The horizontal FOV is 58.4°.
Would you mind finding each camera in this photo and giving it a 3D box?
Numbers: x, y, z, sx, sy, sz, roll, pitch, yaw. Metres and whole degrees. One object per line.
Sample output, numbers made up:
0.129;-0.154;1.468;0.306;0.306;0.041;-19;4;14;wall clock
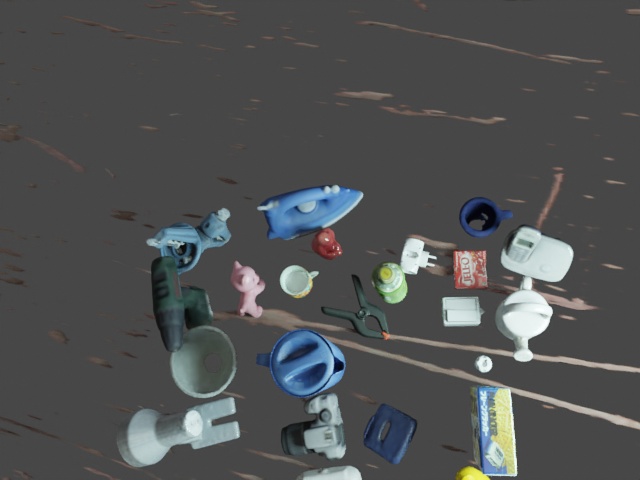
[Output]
-0.020;0.424;1.282;0.136;0.101;0.143;-12;75;8;camera

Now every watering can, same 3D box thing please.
0.434;0.164;1.211;0.101;0.194;0.173;-16;74;7;watering can

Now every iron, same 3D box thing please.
-0.027;-0.092;1.385;0.258;0.141;0.118;-18;74;6;iron

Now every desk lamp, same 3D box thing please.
-0.312;0.420;1.278;0.203;0.214;0.118;-17;74;6;desk lamp

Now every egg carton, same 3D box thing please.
0.021;0.558;1.259;0.150;0.069;0.107;-13;75;7;egg carton

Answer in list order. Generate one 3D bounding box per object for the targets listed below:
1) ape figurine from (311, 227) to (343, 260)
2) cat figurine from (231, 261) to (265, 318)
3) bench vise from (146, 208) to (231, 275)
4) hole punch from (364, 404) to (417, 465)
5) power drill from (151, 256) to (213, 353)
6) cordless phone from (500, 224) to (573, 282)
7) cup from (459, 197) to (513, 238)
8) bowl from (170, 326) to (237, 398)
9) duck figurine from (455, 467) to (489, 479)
0.013;0.005;1.381;0.076;0.092;0.078;7;78;12;ape figurine
-0.180;0.118;1.376;0.067;0.118;0.128;0;77;11;cat figurine
-0.323;-0.016;1.381;0.121;0.220;0.207;32;84;16;bench vise
0.151;0.424;1.255;0.101;0.091;0.109;24;82;15;hole punch
-0.327;0.157;1.346;0.075;0.209;0.229;-20;74;6;power drill
0.476;0.021;1.242;0.147;0.185;0.094;15;80;14;cordless phone
0.380;-0.045;1.323;0.117;0.095;0.092;-7;76;9;cup
-0.269;0.292;1.373;0.167;0.075;0.167;-2;76;10;bowl
0.328;0.533;1.199;0.077;0.086;0.104;-33;73;1;duck figurine
